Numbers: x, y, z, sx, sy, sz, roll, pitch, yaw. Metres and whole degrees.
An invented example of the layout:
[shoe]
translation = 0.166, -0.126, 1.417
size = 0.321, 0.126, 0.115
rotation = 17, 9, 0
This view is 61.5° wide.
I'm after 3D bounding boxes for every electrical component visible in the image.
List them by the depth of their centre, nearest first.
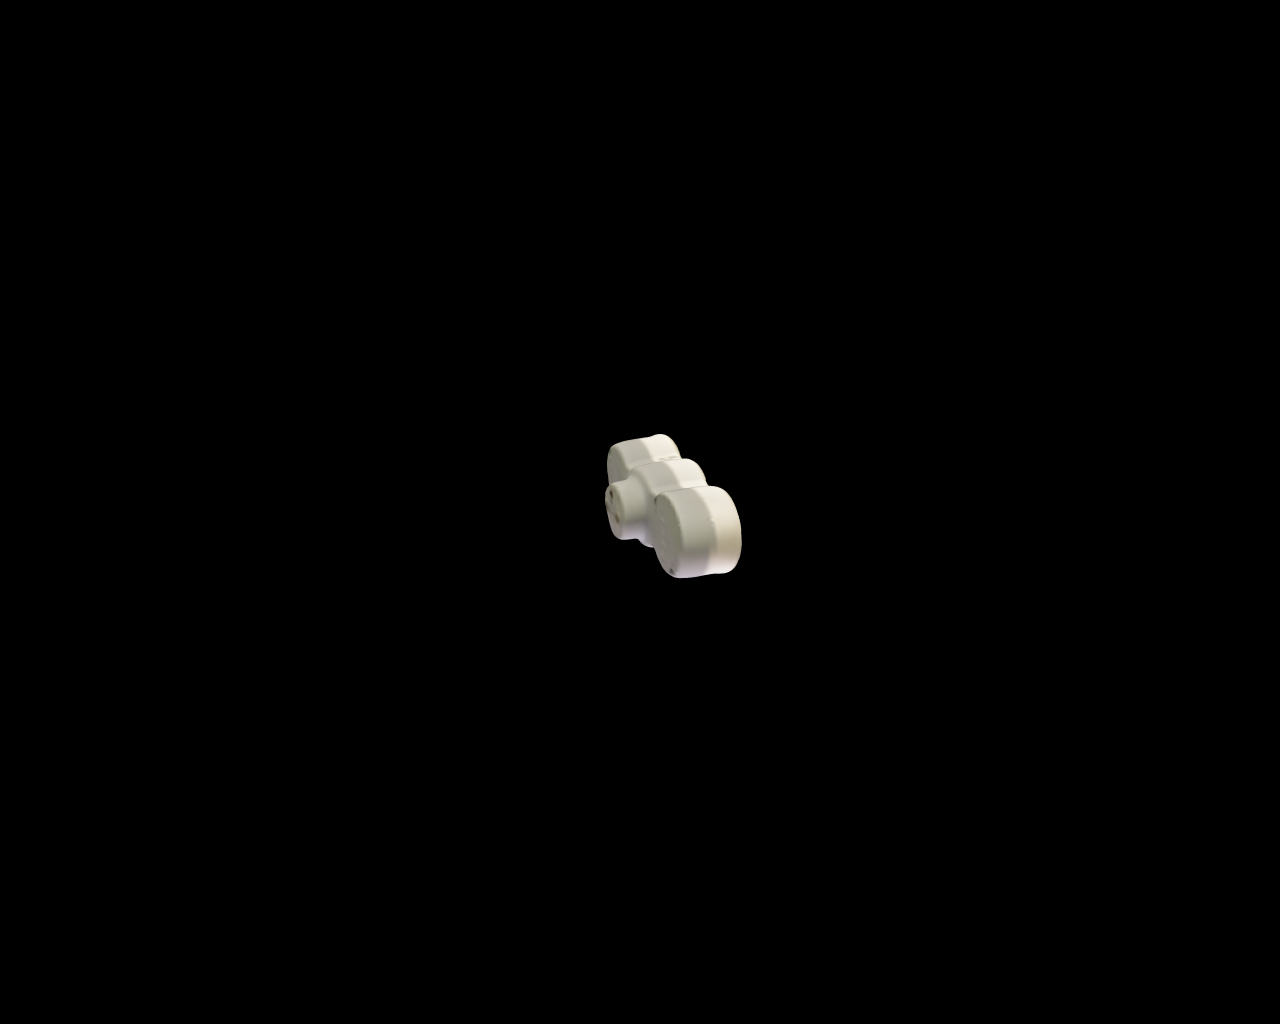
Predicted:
[electrical component]
translation = 0.001, -0.003, 0.650
size = 0.074, 0.052, 0.138
rotation = -8, 26, -18
